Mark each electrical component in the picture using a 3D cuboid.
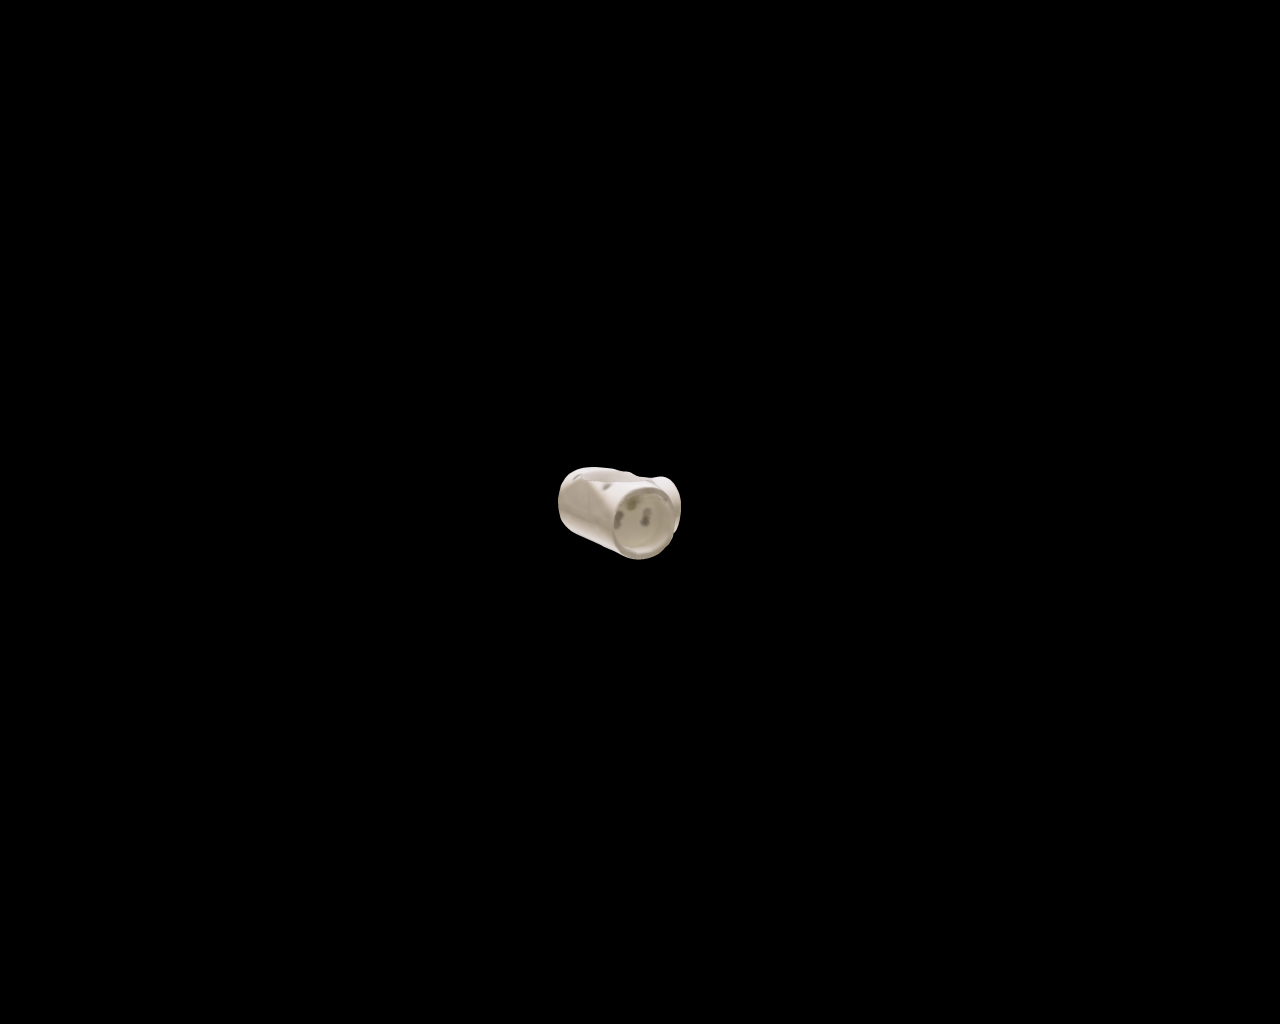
[{"bbox_3d":[0.001,-0.003,0.650,0.079,0.044,0.077,-6,13,-27],"label":"electrical component"}]
